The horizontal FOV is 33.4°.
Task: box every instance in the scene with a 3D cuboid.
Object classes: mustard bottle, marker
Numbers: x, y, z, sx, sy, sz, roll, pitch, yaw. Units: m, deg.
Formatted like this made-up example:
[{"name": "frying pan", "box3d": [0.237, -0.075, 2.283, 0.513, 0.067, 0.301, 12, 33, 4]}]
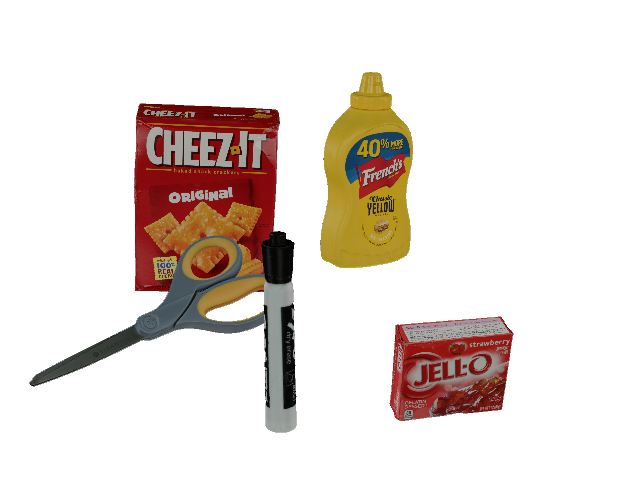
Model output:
[{"name": "mustard bottle", "box3d": [0.048, -0.072, 1.072, 0.096, 0.192, 0.058, -8, 19, -30]}, {"name": "marker", "box3d": [-0.024, 0.054, 0.621, 0.020, 0.121, 0.020, 0, 17, 0]}]

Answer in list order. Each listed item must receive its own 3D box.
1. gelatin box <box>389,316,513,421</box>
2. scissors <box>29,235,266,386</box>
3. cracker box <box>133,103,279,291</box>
[{"name": "gelatin box", "box3d": [0.101, 0.100, 0.831, 0.089, 0.073, 0.030, -4, 29, -12]}, {"name": "scissors", "box3d": [-0.129, 0.048, 0.815, 0.201, 0.096, 0.016, -11, -34, -18]}, {"name": "cracker box", "box3d": [-0.135, -0.046, 1.252, 0.164, 0.214, 0.072, 2, 22, -6]}]
